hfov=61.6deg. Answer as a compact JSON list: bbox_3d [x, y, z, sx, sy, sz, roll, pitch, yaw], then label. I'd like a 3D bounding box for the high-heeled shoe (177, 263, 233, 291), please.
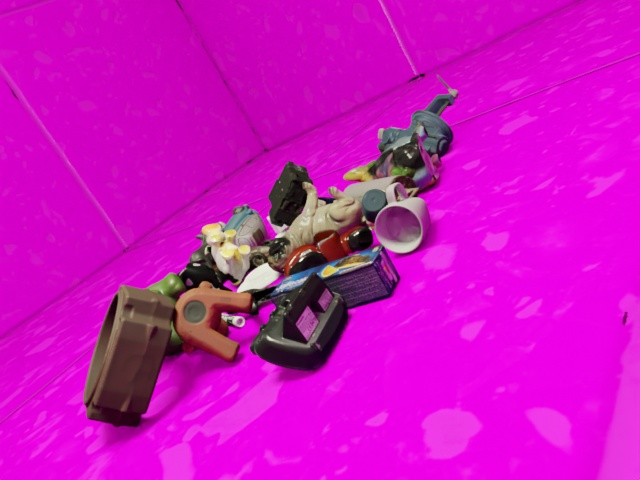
[{"bbox_3d":[-0.302,0.083,1.212,0.249,0.145,0.086,4,70,44],"label":"high-heeled shoe"}]

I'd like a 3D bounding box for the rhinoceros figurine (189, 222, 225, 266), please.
[{"bbox_3d":[-0.302,0.025,1.475,0.073,0.112,0.190,-24,24,30],"label":"rhinoceros figurine"}]

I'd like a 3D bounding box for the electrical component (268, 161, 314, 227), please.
[{"bbox_3d":[-0.072,-0.097,1.210,0.134,0.058,0.115,-61,22,20],"label":"electrical component"}]

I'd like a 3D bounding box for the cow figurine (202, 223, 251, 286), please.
[{"bbox_3d":[-0.218,0.029,1.236,0.068,0.098,0.168,-16,36,-28],"label":"cow figurine"}]

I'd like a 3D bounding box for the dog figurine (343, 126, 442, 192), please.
[{"bbox_3d":[0.153,-0.144,1.190,0.219,0.108,0.191,-27,18,30],"label":"dog figurine"}]

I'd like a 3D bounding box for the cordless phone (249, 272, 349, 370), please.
[{"bbox_3d":[-0.058,0.140,0.773,0.184,0.088,0.146,-33,12,35],"label":"cordless phone"}]

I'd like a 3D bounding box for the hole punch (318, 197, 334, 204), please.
[{"bbox_3d":[-0.001,-0.070,1.267,0.116,0.092,0.142,-31,12,-17],"label":"hole punch"}]

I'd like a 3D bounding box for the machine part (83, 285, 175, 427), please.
[{"bbox_3d":[-0.313,0.180,0.869,0.201,0.087,0.201,8,79,66],"label":"machine part"}]

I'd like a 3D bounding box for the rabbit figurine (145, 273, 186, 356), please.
[{"bbox_3d":[-0.321,0.162,1.058,0.159,0.121,0.170,-16,32,-14],"label":"rabbit figurine"}]

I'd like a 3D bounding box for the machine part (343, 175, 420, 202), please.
[{"bbox_3d":[0.121,-0.089,1.115,0.079,0.079,0.243,-38,16,-26],"label":"machine part"}]

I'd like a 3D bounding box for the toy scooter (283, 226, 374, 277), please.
[{"bbox_3d":[0.001,0.027,0.978,0.184,0.075,0.135,-31,16,-23],"label":"toy scooter"}]

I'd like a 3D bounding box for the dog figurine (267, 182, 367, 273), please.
[{"bbox_3d":[-0.002,-0.002,1.092,0.173,0.121,0.190,12,69,38],"label":"dog figurine"}]

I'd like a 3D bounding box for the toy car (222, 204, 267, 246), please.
[{"bbox_3d":[-0.199,-0.019,1.447,0.103,0.109,0.162,4,43,35],"label":"toy car"}]

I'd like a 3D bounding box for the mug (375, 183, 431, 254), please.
[{"bbox_3d":[0.141,-0.043,0.899,0.081,0.109,0.107,-22,6,29],"label":"mug"}]

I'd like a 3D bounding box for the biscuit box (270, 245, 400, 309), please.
[{"bbox_3d":[0.019,0.072,0.830,0.203,0.062,0.059,-20,18,32],"label":"biscuit box"}]

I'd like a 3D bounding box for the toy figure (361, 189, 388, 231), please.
[{"bbox_3d":[0.108,-0.047,0.987,0.064,0.058,0.154,-37,-19,1],"label":"toy figure"}]

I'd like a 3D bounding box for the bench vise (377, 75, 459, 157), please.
[{"bbox_3d":[0.263,-0.291,1.368,0.240,0.128,0.224,-53,29,-12],"label":"bench vise"}]

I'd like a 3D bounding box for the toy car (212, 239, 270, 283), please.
[{"bbox_3d":[-0.187,0.050,1.299,0.202,0.053,0.089,-23,14,28],"label":"toy car"}]

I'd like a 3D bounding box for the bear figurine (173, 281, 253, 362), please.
[{"bbox_3d":[-0.189,0.148,0.931,0.195,0.132,0.120,106,179,-71],"label":"bear figurine"}]
